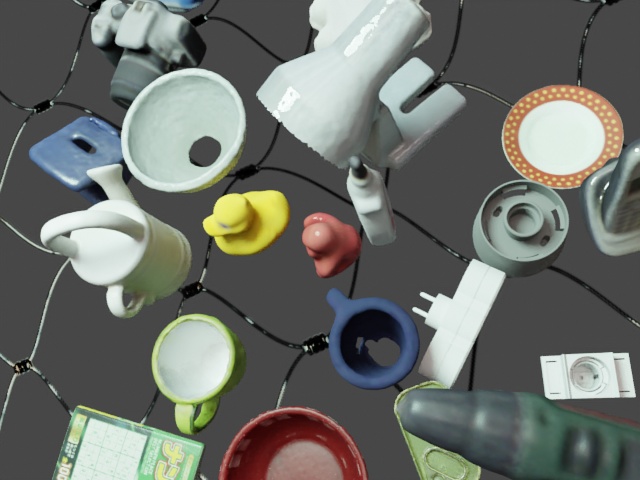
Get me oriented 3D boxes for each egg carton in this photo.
[{"bbox_3d":[0.063,-0.278,0.729,0.150,0.069,0.107,-13,73,10],"label":"egg carton"}]

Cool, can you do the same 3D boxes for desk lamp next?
[{"bbox_3d":[0.052,-0.159,0.622,0.203,0.214,0.117,-43,70,-1],"label":"desk lamp"}]

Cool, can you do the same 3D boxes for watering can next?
[{"bbox_3d":[-0.237,-0.001,0.657,0.101,0.194,0.172,-33,70,3],"label":"watering can"}]

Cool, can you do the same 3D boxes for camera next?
[{"bbox_3d":[-0.250,-0.250,0.778,0.143,0.101,0.137,16,79,17],"label":"camera"}]

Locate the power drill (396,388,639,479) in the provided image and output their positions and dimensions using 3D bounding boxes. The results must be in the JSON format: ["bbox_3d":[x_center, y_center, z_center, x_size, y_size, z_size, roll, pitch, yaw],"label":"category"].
[{"bbox_3d":[0.189,0.174,0.502,0.229,0.209,0.076,8,77,15],"label":"power drill"}]

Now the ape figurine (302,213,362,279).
[{"bbox_3d":[0.006,0.002,0.654,0.076,0.092,0.078,2,76,14],"label":"ape figurine"}]

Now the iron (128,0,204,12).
[{"bbox_3d":[-0.260,-0.417,0.804,0.257,0.142,0.119,12,78,16],"label":"iron"}]

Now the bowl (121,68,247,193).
[{"bbox_3d":[-0.164,-0.130,0.738,0.167,0.075,0.167,-3,74,12],"label":"bowl"}]

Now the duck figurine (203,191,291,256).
[{"bbox_3d":[-0.091,-0.029,0.688,0.104,0.086,0.077,-27,71,5],"label":"duck figurine"}]

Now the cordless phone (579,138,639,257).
[{"bbox_3d":[0.334,-0.060,0.545,0.147,0.185,0.094,-23,71,6],"label":"cordless phone"}]

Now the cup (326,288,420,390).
[{"bbox_3d":[0.053,0.104,0.613,0.092,0.095,0.117,-42,70,-1],"label":"cup"}]

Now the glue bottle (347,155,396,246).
[{"bbox_3d":[0.052,-0.050,0.614,0.037,0.173,0.078,-16,72,9],"label":"glue bottle"}]

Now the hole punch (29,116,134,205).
[{"bbox_3d":[-0.308,-0.112,0.759,0.108,0.091,0.101,33,85,19],"label":"hole punch"}]
